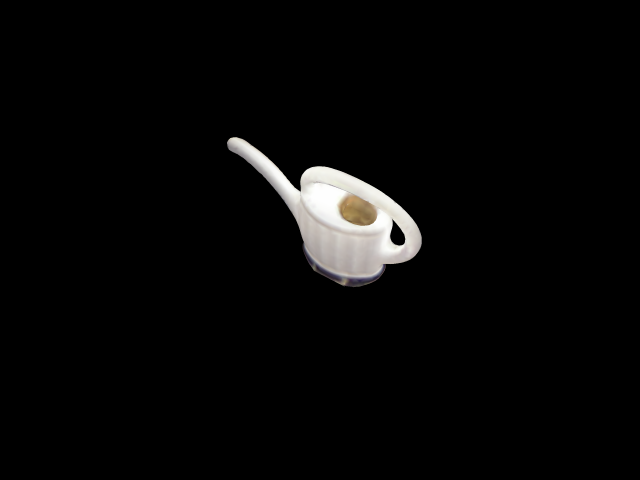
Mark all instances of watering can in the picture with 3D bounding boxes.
[{"bbox_3d":[0.003,-0.043,0.850,0.350,0.106,0.219,26,-34,20],"label":"watering can"}]
